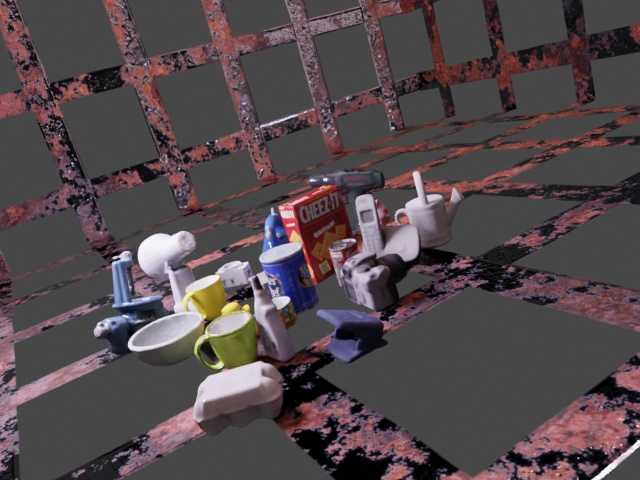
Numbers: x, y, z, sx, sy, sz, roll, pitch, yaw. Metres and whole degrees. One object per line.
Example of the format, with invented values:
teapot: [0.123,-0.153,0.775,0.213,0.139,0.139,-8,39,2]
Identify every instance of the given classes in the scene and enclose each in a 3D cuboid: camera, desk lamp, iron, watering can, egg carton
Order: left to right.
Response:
desk lamp: [-0.369,0.080,1.524,0.202,0.214,0.118,-2,21,40]
egg carton: [-0.132,0.259,0.943,0.150,0.069,0.107,-17,16,-1]
iron: [-0.132,-0.004,1.705,0.118,0.141,0.258,-15,16,5]
camera: [0.128,0.074,1.255,0.137,0.101,0.142,-23,17,-21]
watering can: [0.280,-0.086,1.474,0.173,0.194,0.100,-19,16,-8]

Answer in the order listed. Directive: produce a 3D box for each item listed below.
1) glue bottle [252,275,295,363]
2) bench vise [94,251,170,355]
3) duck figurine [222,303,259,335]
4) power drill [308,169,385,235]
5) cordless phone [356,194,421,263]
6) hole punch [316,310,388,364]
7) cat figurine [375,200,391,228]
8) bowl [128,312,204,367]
glue bottle: [-0.099,0.147,1.099,0.037,0.173,0.077,-26,18,-30]
bench vise: [-0.453,0.148,1.365,0.121,0.220,0.207,-14,16,10]
duck figurine: [-0.187,0.180,1.237,0.105,0.086,0.077,-26,18,-30]
power drill: [0.095,-0.122,1.753,0.229,0.208,0.075,-13,16,11]
cordless phone: [0.165,-0.028,1.409,0.147,0.185,0.094,-11,17,17]
hole punch: [0.058,0.159,1.054,0.101,0.091,0.108,-23,17,-22]
cat figurine: [0.160,-0.053,1.624,0.067,0.118,0.128,-5,19,34]
bowl: [-0.322,0.225,1.240,0.167,0.075,0.167,-15,16,5]
